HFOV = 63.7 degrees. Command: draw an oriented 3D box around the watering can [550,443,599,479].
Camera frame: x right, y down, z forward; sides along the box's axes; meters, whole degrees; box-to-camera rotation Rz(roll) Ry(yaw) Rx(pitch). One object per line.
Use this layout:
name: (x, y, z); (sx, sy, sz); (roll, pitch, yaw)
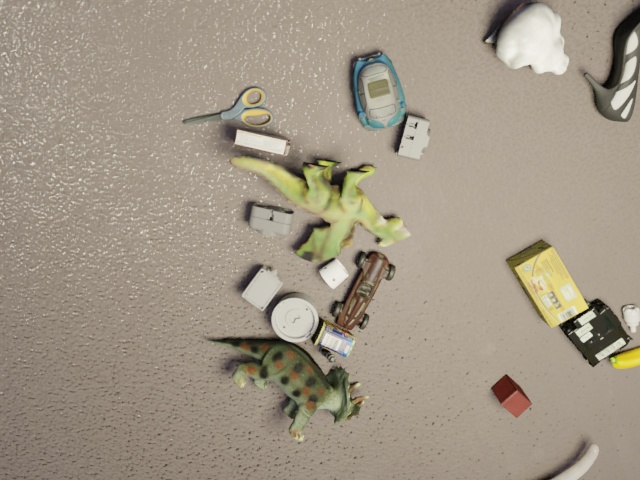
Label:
watering can: (0.557, 0.642, 1.248); (0.224, 0.105, 0.344); (1, 102, 3)

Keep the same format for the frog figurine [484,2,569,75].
frog figurine: (0.436, -0.394, 1.042); (0.138, 0.122, 0.160); (-42, 86, -9)

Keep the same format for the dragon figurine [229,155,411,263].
dragon figurine: (0.003, -0.056, 1.122); (0.410, 0.124, 0.239); (4, 109, -9)
